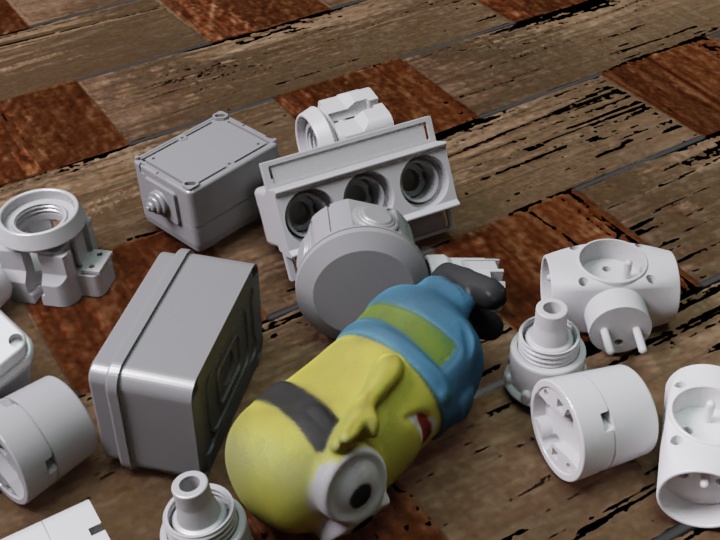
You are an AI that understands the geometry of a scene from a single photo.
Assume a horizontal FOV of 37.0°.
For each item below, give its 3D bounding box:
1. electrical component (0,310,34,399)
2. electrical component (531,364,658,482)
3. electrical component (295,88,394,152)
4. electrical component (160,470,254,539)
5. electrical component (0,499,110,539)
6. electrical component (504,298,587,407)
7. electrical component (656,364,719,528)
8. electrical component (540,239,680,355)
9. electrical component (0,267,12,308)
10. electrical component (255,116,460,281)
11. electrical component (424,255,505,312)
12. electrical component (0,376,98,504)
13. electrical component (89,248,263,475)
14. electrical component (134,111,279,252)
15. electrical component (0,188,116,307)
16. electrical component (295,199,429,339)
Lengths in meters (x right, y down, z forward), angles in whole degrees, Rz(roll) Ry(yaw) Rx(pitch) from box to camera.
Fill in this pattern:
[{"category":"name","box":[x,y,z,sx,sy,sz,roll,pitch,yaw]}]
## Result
[{"category":"electrical component","box":[-0.243,0.060,0.584,0.078,0.057,0.113,41,59,8]},{"category":"electrical component","box":[0.125,0.079,0.571,0.047,0.055,0.055,-12,40,-17]},{"category":"electrical component","box":[-0.012,-0.096,0.791,0.057,0.058,0.078,-18,49,-19]},{"category":"electrical component","box":[-0.076,0.124,0.519,0.043,0.062,0.043,-6,36,4]},{"category":"electrical component","box":[-0.130,0.160,0.489,0.056,0.050,0.089,-23,44,-23]},{"category":"electrical component","box":[0.106,0.045,0.607,0.048,0.062,0.048,-2,39,1]},{"category":"electrical component","box":[0.197,0.093,0.557,0.079,0.044,0.077,9,41,13]},{"category":"electrical component","box":[0.153,0.022,0.646,0.077,0.044,0.079,-2,40,1]},{"category":"electrical component","box":[-0.253,0.023,0.672,0.040,0.040,0.078,12,41,17]},{"category":"electrical component","box":[-0.004,-0.050,0.723,0.121,0.078,0.063,-18,13,-18]},{"category":"electrical component","box":[0.064,0.010,0.672,0.046,0.040,0.040,-2,39,-9]},{"category":"electrical component","box":[-0.175,0.089,0.576,0.055,0.055,0.047,28,45,32]},{"category":"electrical component","box":[-0.099,0.050,0.601,0.057,0.078,0.113,9,41,10]},{"category":"electrical component","box":[-0.108,-0.056,0.744,0.062,0.061,0.096,30,49,33]},{"category":"electrical component","box":[-0.204,-0.016,0.704,0.078,0.057,0.058,6,40,11]},{"category":"electrical component","box":[0.000,0.000,0.656,0.080,0.080,0.051,-5,34,-3]}]
